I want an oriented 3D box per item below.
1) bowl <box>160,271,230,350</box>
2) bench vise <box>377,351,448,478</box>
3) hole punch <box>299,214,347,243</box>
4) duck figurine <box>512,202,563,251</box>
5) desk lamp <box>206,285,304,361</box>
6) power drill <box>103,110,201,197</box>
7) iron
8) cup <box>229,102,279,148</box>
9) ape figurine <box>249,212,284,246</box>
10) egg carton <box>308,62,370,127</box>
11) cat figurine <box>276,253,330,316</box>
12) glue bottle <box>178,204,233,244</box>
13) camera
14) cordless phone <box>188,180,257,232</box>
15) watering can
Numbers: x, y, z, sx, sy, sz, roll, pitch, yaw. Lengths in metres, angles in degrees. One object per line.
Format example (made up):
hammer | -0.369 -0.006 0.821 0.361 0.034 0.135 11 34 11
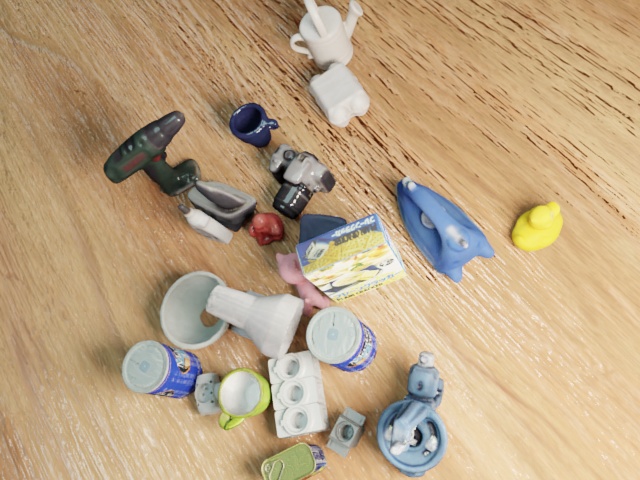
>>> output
bowl | -0.252 0.156 1.227 0.167 0.075 0.167 -6 69 16
bench vise | 0.147 0.292 0.965 0.121 0.220 0.207 -10 68 15
hole punch | 0.011 0.004 1.186 0.108 0.091 0.101 7 73 20
duck figurine | 0.407 -0.031 1.071 0.104 0.086 0.077 -39 64 2
desk lamp | -0.114 0.153 1.105 0.202 0.214 0.118 17 77 23
power drill | -0.364 -0.187 1.313 0.229 0.209 0.075 -29 64 6
iron | 0.216 -0.049 1.110 0.118 0.142 0.257 -38 64 2
cup | -0.138 -0.256 1.327 0.117 0.095 0.092 6 73 20
ape figurine | -0.120 -0.031 1.241 0.077 0.092 0.076 24 80 24
egg carton | 0.044 -0.333 1.309 0.107 0.069 0.150 -33 64 4
cat figurine | -0.040 0.080 1.160 0.067 0.118 0.127 -26 65 8
glue bottle | -0.258 -0.040 1.245 0.078 0.173 0.037 18 77 23
camera | -0.061 -0.126 1.251 0.142 0.101 0.137 29 82 25
cordless phone | -0.236 -0.103 1.253 0.147 0.185 0.094 22 79 24
watering can | 0.011 -0.489 1.307 0.173 0.194 0.100 -40 64 1
